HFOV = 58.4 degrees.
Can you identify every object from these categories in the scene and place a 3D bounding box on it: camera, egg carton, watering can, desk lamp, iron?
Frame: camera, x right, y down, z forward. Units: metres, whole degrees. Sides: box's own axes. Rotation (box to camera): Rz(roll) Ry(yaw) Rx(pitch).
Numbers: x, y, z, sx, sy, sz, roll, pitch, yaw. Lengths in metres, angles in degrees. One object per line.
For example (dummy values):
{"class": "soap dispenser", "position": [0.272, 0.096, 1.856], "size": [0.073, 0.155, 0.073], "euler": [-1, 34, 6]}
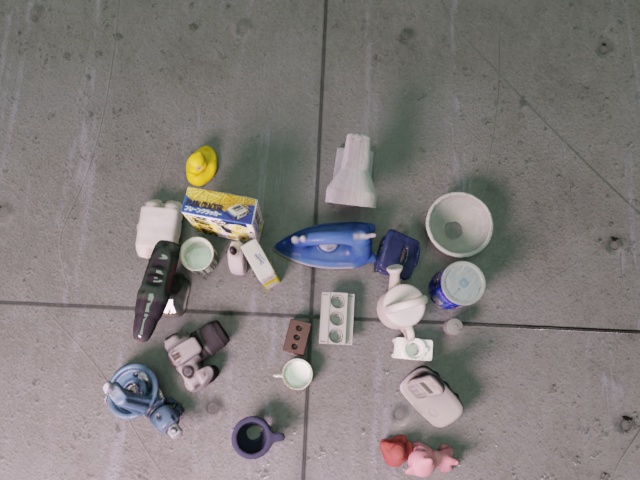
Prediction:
{"class": "camera", "position": [-0.275, 0.261, 1.333], "size": [0.137, 0.101, 0.143], "euler": [-32, 82, -8]}
{"class": "egg carton", "position": [-0.392, -0.026, 1.401], "size": [0.107, 0.069, 0.150], "euler": [5, 79, -1]}
{"class": "watering can", "position": [0.189, 0.146, 1.328], "size": [0.101, 0.194, 0.173], "euler": [-34, 82, -8]}
{"class": "desk lamp", "position": [0.078, -0.156, 1.374], "size": [0.118, 0.213, 0.203], "euler": [6, 78, -1]}
{"class": "iron", "position": [0.013, 0.005, 1.375], "size": [0.258, 0.141, 0.119], "euler": [-2, 79, -3]}

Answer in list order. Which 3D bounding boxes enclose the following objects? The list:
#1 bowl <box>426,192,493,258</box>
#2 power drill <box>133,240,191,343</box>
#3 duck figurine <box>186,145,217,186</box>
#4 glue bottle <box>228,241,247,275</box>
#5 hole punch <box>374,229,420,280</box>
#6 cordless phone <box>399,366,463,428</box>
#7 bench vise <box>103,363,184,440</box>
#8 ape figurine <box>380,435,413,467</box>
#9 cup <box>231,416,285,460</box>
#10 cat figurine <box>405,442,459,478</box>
{"class": "bowl", "position": [0.340, -0.032, 1.431], "size": [0.167, 0.074, 0.167], "euler": [1, 79, -2]}
{"class": "power drill", "position": [-0.357, 0.122, 1.302], "size": [0.075, 0.208, 0.230], "euler": [9, 78, 0]}
{"class": "duck figurine", "position": [-0.300, -0.194, 1.430], "size": [0.077, 0.086, 0.105], "euler": [22, 79, 2]}
{"class": "glue bottle", "position": [-0.196, 0.035, 1.344], "size": [0.037, 0.173, 0.078], "euler": [3, 78, -1]}
{"class": "hole punch", "position": [0.193, 0.036, 1.403], "size": [0.101, 0.091, 0.109], "euler": [16, 78, 1]}
{"class": "cordless phone", "position": [0.263, 0.356, 1.294], "size": [0.147, 0.185, 0.094], "euler": [43, 80, 6]}
{"class": "bench vise", "position": [-0.382, 0.346, 1.251], "size": [0.207, 0.219, 0.121], "euler": [24, 79, 3]}
{"class": "ape figurine", "position": [0.175, 0.484, 1.312], "size": [0.078, 0.092, 0.076], "euler": [24, 79, 3]}
{"class": "cup", "position": [-0.138, 0.445, 1.305], "size": [0.118, 0.095, 0.092], "euler": [-1, 79, -2]}
{"class": "cat figurine", "position": [0.251, 0.502, 1.298], "size": [0.128, 0.118, 0.067], "euler": [2, 78, -2]}
